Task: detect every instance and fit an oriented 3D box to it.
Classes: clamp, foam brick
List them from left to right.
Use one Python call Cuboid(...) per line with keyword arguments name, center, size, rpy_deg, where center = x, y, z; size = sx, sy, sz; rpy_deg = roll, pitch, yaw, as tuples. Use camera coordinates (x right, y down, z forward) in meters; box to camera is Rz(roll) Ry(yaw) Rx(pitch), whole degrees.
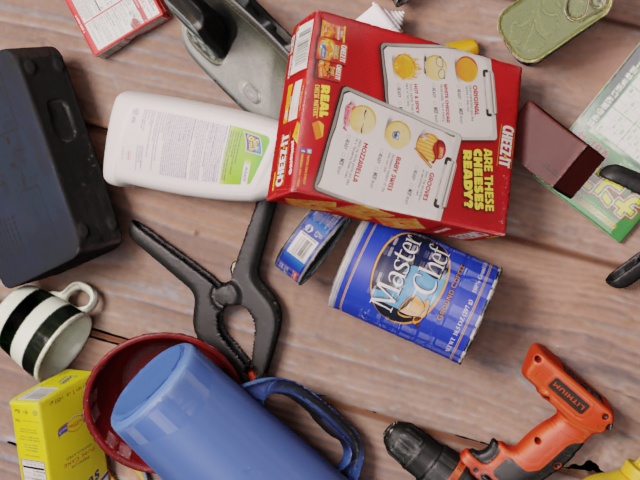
Cuboid(name="clamp", center=(-0.105, 0.052, 1.100), size=(0.165, 0.036, 0.210), rpy_deg=(-9, 96, 13))
Cuboid(name="foam brick", center=(0.217, -0.085, 1.009), size=(0.078, 0.051, 0.053), rpy_deg=(46, 106, 30))
Cuboid(name="clamp", center=(0.346, -0.010, 1.010), size=(0.171, 0.039, 0.120), rpy_deg=(3, 111, 5))

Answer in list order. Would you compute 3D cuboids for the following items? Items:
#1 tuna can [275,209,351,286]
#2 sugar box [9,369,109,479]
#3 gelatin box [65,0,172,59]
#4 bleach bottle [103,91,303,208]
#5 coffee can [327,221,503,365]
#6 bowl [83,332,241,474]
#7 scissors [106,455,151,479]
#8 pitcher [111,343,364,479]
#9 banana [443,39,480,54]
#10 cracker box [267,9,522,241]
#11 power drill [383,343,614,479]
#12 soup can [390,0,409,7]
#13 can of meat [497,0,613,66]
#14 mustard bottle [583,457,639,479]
Cuboid(name="tuna can", center=(-0.007, 0.001, 1.054), size=(0.034, 0.086, 0.086), rpy_deg=(37, 100, 7))
Cuboid(name="sugar box", center=(-0.263, 0.232, 1.102), size=(0.048, 0.093, 0.176), rpy_deg=(-1, 104, 27))
Cuboid(name="gelatin box", center=(-0.208, -0.241, 1.099), size=(0.089, 0.030, 0.073), rpy_deg=(-29, 88, 11))
Cuboid(name="bleach bottle", center=(-0.088, -0.077, 1.043), size=(0.251, 0.068, 0.102), rpy_deg=(15, 102, 22))
Cuboid(name="coffee can", center=(0.091, 0.045, 1.031), size=(0.140, 0.102, 0.103), rpy_deg=(24, 98, 7))
Cuboid(name="bowl", center=(-0.159, 0.157, 1.093), size=(0.162, 0.055, 0.162), rpy_deg=(-2, 111, -5))
Cuboid(name="scissors", center=(-0.226, 0.181, 1.144), size=(0.096, 0.016, 0.202), rpy_deg=(-29, 90, 10))
Cuboid(name="pitcher", center=(-0.075, 0.207, 1.032), size=(0.145, 0.149, 0.242), rpy_deg=(-36, 107, 24))
Cuboid(name="banana", center=(0.083, -0.120, 1.055), size=(0.069, 0.037, 0.198), rpy_deg=(25, 101, -12))
Cuboid(name="cracker box", center=(0.069, -0.097, 0.967), size=(0.213, 0.072, 0.164), rpy_deg=(11, 81, -23))
Cuboid(name="power drill", center=(0.180, 0.194, 1.052), size=(0.184, 0.057, 0.188), rpy_deg=(39, 103, 1))
Cuboid(name="soup can", center=(0.061, -0.284, 1.026), size=(0.102, 0.068, 0.068), rpy_deg=(45, 101, 5))
Cuboid(name="can of meat", center=(0.218, -0.208, 0.995), size=(0.102, 0.084, 0.057), rpy_deg=(-34, 88, 11))
Cuboid(name="mustard bottle", center=(0.278, 0.287, 1.040), size=(0.096, 0.058, 0.192), rpy_deg=(30, 99, 7))
